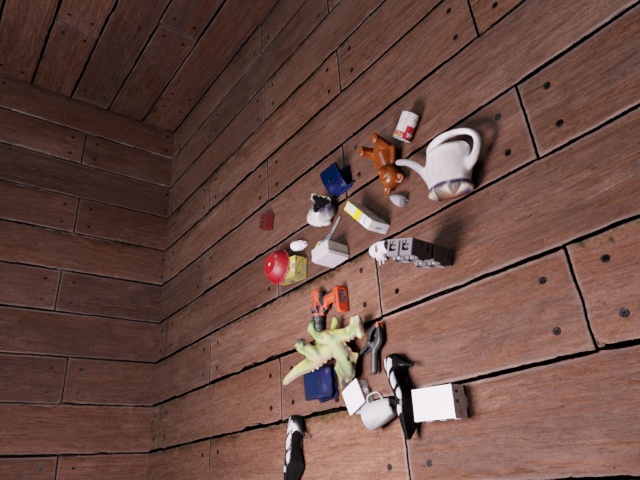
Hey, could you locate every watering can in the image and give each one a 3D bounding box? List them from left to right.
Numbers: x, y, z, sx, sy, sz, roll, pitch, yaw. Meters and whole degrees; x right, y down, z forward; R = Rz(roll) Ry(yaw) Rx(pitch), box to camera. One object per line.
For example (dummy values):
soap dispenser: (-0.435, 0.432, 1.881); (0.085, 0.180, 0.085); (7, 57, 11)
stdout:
watering can: (0.380, -0.228, 1.665); (0.344, 0.103, 0.228); (-21, 60, 49)

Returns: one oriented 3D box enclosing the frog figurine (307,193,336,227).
frog figurine: (0.007, -0.109, 2.173); (0.155, 0.123, 0.140); (89, 157, -50)

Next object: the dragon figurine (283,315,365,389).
dragon figurine: (0.029, 0.425, 1.840); (0.246, 0.121, 0.407); (40, 104, 45)
